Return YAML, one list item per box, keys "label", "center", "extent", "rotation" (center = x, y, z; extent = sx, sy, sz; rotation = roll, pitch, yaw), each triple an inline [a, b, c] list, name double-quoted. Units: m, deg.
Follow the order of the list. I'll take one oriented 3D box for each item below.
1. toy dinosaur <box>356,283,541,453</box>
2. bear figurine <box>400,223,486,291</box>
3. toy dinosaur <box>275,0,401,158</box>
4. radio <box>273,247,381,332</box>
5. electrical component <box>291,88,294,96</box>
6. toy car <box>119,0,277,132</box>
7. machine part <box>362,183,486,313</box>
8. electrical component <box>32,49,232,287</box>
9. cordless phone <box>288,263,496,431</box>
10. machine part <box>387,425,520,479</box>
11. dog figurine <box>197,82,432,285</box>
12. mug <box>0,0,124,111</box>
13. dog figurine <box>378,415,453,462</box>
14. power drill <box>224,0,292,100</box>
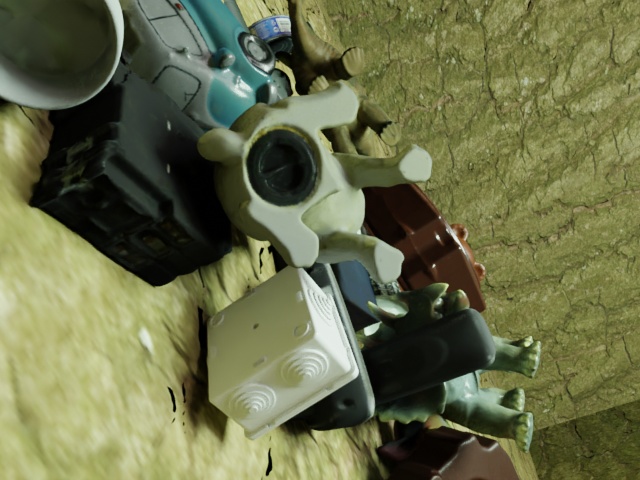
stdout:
- label: "toy dinosaur"
  center: [0.150, 0.155, 0.637]
  extent: [0.404, 0.192, 0.131]
  rotation: [46, 57, -68]
- label: "bear figurine"
  center: [0.169, 0.055, 0.896]
  extent: [0.120, 0.196, 0.132]
  rotation: [70, 16, 0]
- label: "toy dinosaur"
  center: [0.034, -0.196, 0.817]
  extent: [0.199, 0.105, 0.470]
  rotation: [61, 1, 39]
- label: "radio"
  center: [-0.001, -0.002, 0.645]
  extent: [0.131, 0.073, 0.230]
  rotation: [45, 28, -56]
- label: "electrical component"
  center: [-0.041, -0.184, 0.829]
  extent: [0.102, 0.045, 0.078]
  rotation: [62, 17, -12]
- label: "toy car"
  center: [-0.116, -0.148, 0.425]
  extent: [0.161, 0.109, 0.103]
  rotation: [58, 33, 3]
- label: "machine part"
  center: [0.132, 0.014, 0.736]
  extent: [0.200, 0.087, 0.202]
  rotation: [56, 4, -39]
- label: "electrical component"
  center: [-0.111, -0.039, 0.359]
  extent: [0.134, 0.058, 0.115]
  rotation: [47, 26, -49]
- label: "cordless phone"
  center: [0.042, 0.074, 0.461]
  extent: [0.088, 0.184, 0.146]
  rotation: [26, 43, -61]
- label: "machine part"
  center: [0.146, 0.290, 0.563]
  extent: [0.179, 0.056, 0.179]
  rotation: [6, 79, -34]
- label: "dog figurine"
  center: [-0.034, -0.039, 0.426]
  extent: [0.172, 0.121, 0.191]
  rotation: [33, -14, -27]
- label: "mug"
  center: [-0.148, -0.141, 0.308]
  extent: [0.080, 0.109, 0.107]
  rotation: [43, 13, -37]
- label: "dog figurine"
  center: [0.159, 0.308, 0.666]
  extent: [0.219, 0.108, 0.192]
  rotation: [48, 25, -37]
- label: "power drill"
  center: [-0.097, -0.224, 0.639]
  extent: [0.207, 0.086, 0.232]
  rotation: [59, 15, -13]
